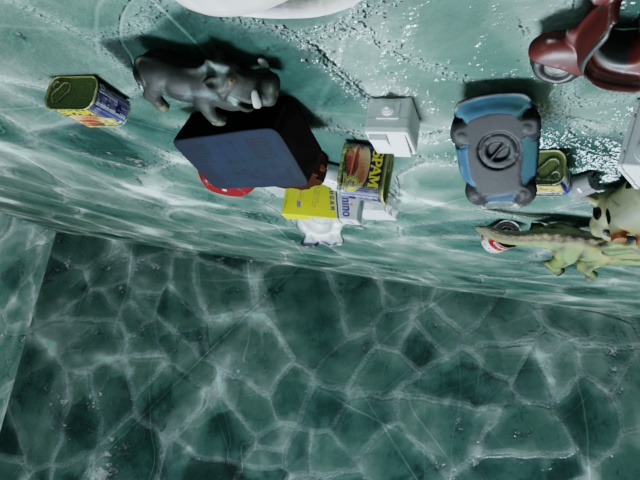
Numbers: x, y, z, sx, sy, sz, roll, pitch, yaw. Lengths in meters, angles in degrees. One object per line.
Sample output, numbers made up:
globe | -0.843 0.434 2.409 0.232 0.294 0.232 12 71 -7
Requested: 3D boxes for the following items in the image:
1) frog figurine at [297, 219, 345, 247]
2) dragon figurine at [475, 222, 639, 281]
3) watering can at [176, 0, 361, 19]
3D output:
frog figurine | 0.004 -0.067 1.322 0.138 0.125 0.155 14 135 22
dragon figurine | 0.563 0.006 1.081 0.410 0.123 0.241 10 169 -14
watering can | -0.122 -0.244 0.391 0.349 0.105 0.222 15 172 25
